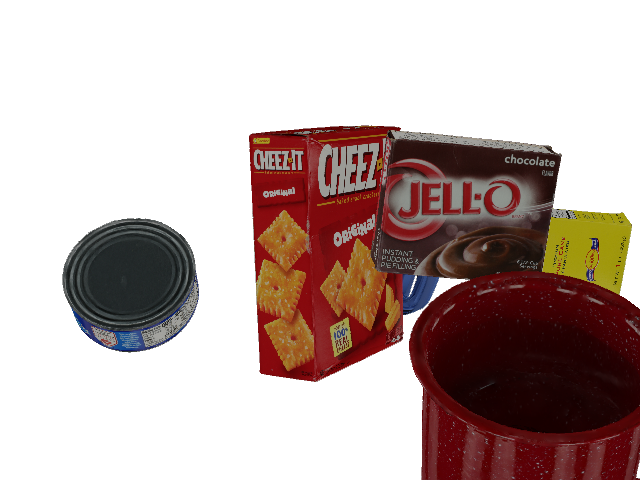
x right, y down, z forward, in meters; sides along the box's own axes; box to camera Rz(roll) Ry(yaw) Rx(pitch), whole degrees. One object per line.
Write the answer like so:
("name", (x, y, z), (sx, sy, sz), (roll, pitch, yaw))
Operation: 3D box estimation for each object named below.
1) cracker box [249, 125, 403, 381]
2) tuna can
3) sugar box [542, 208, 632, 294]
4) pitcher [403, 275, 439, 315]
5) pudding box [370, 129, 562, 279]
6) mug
("cracker box", (0.012, 0.005, 0.976), (0.072, 0.214, 0.163), (4, 10, 33))
("tuna can", (-0.123, 0.029, 0.700), (0.086, 0.086, 0.034), (0, -34, 1))
("sugar box", (0.268, 0.010, 1.256), (0.176, 0.093, 0.048), (3, 21, 0))
("pitcher", (0.062, 0.016, 1.206), (0.145, 0.243, 0.149), (12, 40, 2))
("pudding box", (0.094, -0.022, 0.703), (0.113, 0.090, 0.039), (4, 18, -5))
("mug", (0.092, 0.072, 0.403), (0.117, 0.081, 0.093), (5, 36, 11))
